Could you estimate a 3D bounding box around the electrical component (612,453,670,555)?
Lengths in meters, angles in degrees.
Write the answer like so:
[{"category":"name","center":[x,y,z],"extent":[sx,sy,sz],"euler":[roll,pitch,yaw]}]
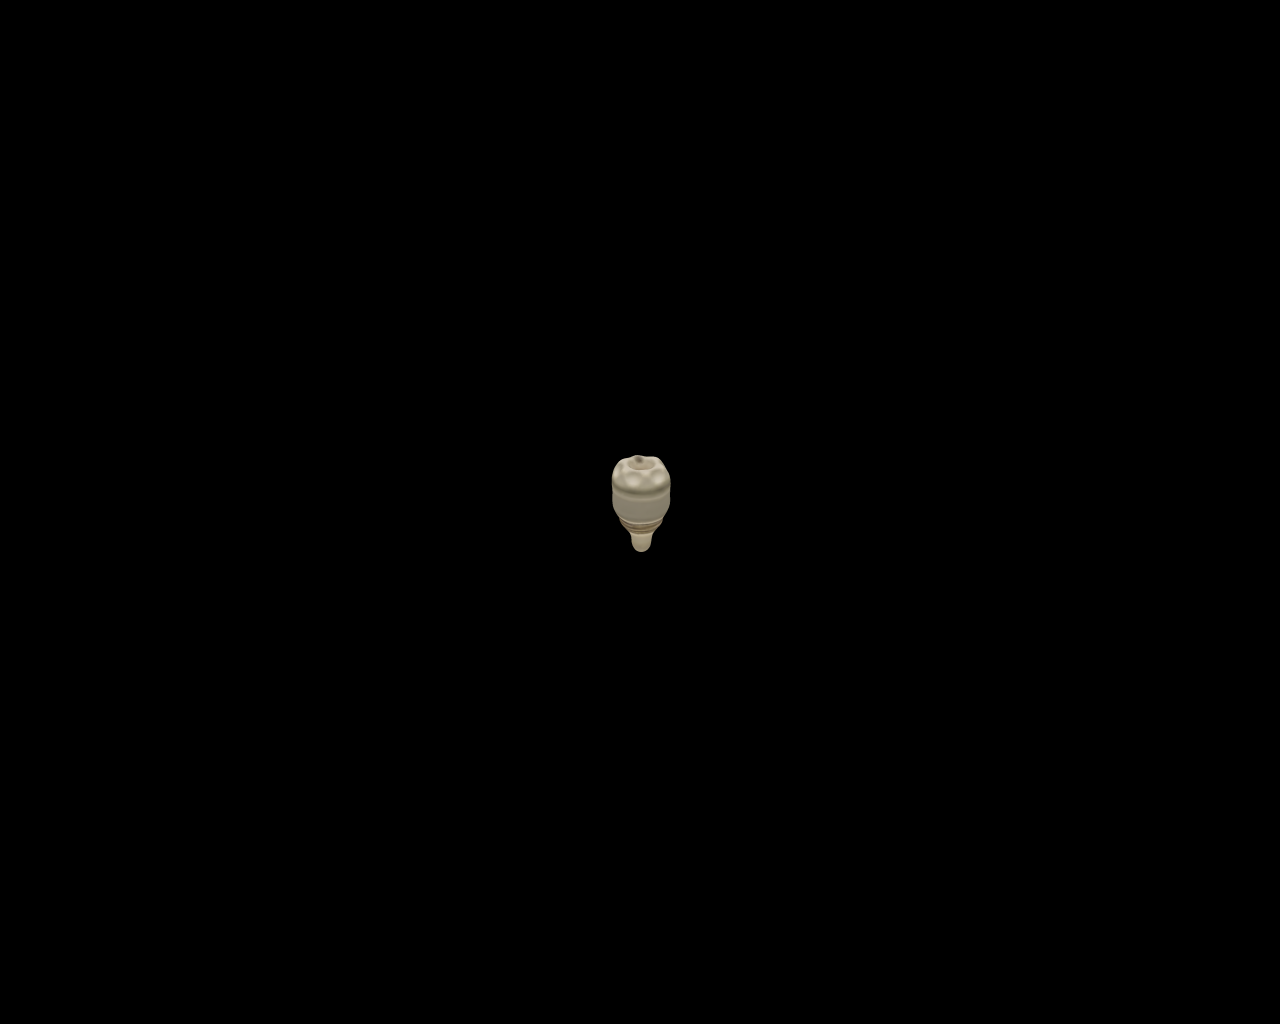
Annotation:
[{"category":"electrical component","center":[0.001,-0.003,0.650],"extent":[0.035,0.061,0.035],"euler":[0,29,0]}]
